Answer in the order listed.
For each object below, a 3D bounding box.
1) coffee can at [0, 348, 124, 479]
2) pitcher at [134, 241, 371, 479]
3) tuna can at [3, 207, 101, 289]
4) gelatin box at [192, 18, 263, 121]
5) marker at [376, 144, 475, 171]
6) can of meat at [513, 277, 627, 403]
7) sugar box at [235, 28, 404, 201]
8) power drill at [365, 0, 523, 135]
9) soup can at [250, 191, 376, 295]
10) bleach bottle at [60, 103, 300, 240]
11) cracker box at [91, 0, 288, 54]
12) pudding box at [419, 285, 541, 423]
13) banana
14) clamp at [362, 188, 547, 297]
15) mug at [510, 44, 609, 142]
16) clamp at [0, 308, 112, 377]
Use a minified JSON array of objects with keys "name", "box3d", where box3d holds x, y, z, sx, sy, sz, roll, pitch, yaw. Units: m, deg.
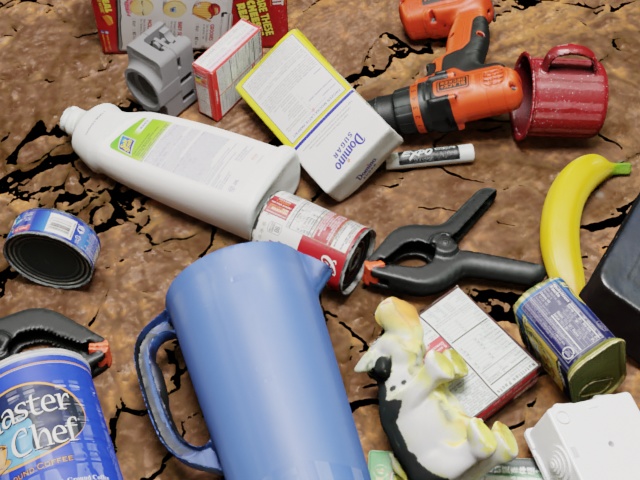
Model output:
[{"name":"coffee can","box3d":[-0.220,0.174,0.870,0.102,0.103,0.140,-18,56,-12]},{"name":"pitcher","box3d":[-0.049,0.136,0.888,0.144,0.149,0.243,8,49,-37]},{"name":"tuna can","box3d":[-0.251,0.008,1.002,0.086,0.086,0.033,8,53,6]},{"name":"gelatin box","box3d":[-0.097,-0.184,1.148,0.030,0.073,0.089,29,59,20]},{"name":"marker","box3d":[0.099,-0.084,1.106,0.121,0.020,0.020,-6,54,-4]},{"name":"can of meat","box3d":[0.216,0.090,0.926,0.057,0.102,0.084,-34,56,-4]},{"name":"sugar box","box3d":[-0.003,-0.130,1.105,0.093,0.048,0.176,-45,62,10]},{"name":"power drill","box3d":[0.121,-0.190,1.148,0.185,0.057,0.187,-9,50,16]},{"name":"soup can","box3d":[-0.007,0.001,1.015,0.102,0.068,0.068,24,58,18]},{"name":"bleach bottle","box3d":[-0.152,-0.087,1.087,0.251,0.068,0.102,23,56,19]},{"name":"cracker box","box3d":[-0.144,-0.288,1.169,0.213,0.164,0.072,-3,56,-2]},{"name":"pudding box","box3d":[0.127,0.107,0.954,0.090,0.039,0.114,-33,62,-20]},{"name":"banana","box3d":[0.251,-0.022,1.047,0.070,0.037,0.197,20,57,14]},{"name":"clamp","box3d":[0.127,0.018,1.019,0.171,0.039,0.120,-23,49,-17]},{"name":"mug","box3d":[0.249,-0.155,1.099,0.081,0.117,0.093,2,49,-4]},{"name":"clamp","box3d":[-0.296,0.096,0.968,0.210,0.036,0.164,-6,54,-6]}]
